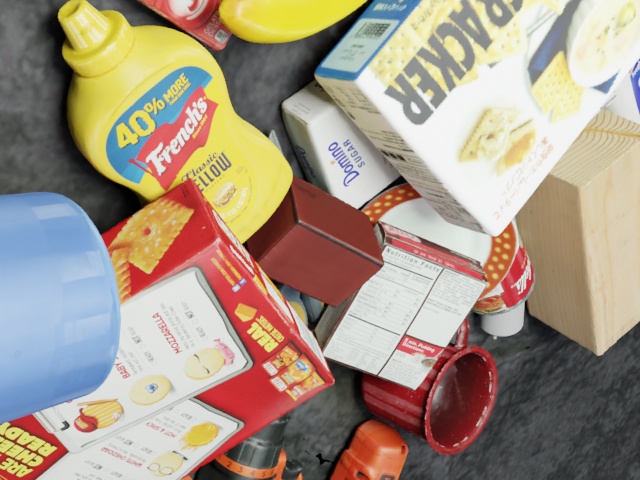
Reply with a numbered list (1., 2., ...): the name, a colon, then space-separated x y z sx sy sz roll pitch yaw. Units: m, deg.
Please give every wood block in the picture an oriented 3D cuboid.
1. wood block: 0.234 -0.010 0.943 0.090 0.091 0.206 -36 134 -19

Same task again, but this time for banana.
1. banana: 0.002 -0.164 0.662 0.197 0.037 0.070 -44 151 -33

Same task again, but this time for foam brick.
1. foam brick: -0.005 0.001 0.731 0.078 0.053 0.051 27 122 -31

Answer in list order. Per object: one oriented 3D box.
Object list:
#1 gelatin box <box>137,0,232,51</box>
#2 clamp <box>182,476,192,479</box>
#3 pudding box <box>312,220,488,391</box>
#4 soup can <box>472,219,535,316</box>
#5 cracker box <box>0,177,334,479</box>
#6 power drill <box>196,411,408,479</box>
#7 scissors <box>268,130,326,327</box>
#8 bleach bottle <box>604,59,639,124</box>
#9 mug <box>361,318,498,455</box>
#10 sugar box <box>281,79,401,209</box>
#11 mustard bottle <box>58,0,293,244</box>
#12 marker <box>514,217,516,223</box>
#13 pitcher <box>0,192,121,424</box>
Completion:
1. gelatin box: -0.067 -0.167 0.626 0.073 0.030 0.089 27 96 -47
2. clamp: -0.177 0.245 0.781 0.209 0.036 0.164 -27 127 -25
3. pudding box: 0.059 0.051 0.801 0.090 0.039 0.114 22 114 -16
4. soup can: 0.132 0.006 0.879 0.068 0.069 0.102 -43 135 -12
5. cracker box: -0.122 0.083 0.668 0.214 0.072 0.164 -32 135 4
6. power drill: -0.015 0.187 0.877 0.187 0.057 0.184 9 109 -42
7. scissors: -0.030 0.017 0.784 0.096 0.016 0.201 -42 136 -11
8. bleach bottle: 0.258 -0.149 0.899 0.102 0.068 0.250 -48 134 -6
9. mug: 0.091 0.111 0.894 0.093 0.082 0.117 4 100 -46
10. sugar box: 0.060 -0.103 0.767 0.176 0.048 0.093 -35 134 -15
11. mustard bottle: -0.095 -0.070 0.642 0.096 0.058 0.191 -42 135 -6
12. marker: 0.160 -0.018 0.925 0.020 0.020 0.121 -36 134 -18
13. pitcher: -0.215 0.035 0.473 0.242 0.149 0.145 -11 77 -40
